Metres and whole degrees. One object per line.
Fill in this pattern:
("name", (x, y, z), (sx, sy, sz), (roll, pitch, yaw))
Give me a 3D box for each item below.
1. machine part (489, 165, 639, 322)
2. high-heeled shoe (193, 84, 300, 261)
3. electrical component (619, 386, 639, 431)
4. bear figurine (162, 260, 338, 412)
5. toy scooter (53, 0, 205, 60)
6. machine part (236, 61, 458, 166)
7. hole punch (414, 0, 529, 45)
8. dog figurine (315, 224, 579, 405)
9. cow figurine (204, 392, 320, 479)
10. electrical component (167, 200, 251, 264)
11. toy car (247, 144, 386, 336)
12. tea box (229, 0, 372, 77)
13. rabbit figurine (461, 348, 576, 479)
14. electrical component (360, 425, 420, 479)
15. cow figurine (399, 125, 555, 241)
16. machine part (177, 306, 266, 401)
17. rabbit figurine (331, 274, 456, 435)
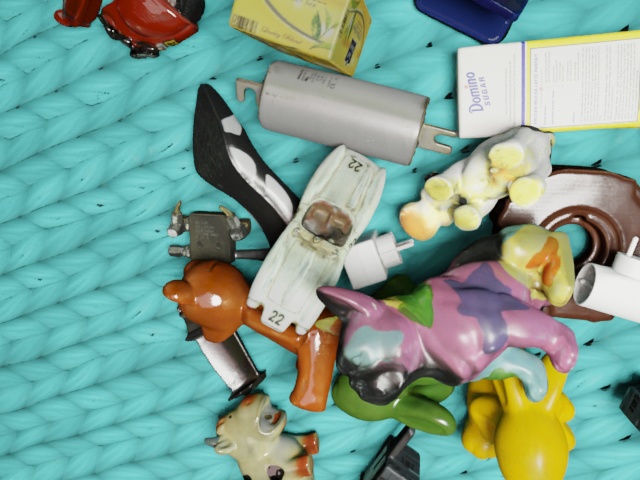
("machine part", (0.266, 0.004, 0.571), (0.179, 0.056, 0.179), (2, 101, 8))
("high-heeled shoe", (-0.057, -0.070, 0.618), (0.086, 0.145, 0.248), (-33, 66, 49))
("electrical component", (0.391, 0.196, 0.556), (0.134, 0.115, 0.058), (21, 100, 5))
("bear figurine", (-0.075, 0.098, 0.606), (0.196, 0.120, 0.131), (9, 103, -2))
("toy scooter", (-0.223, -0.265, 0.593), (0.184, 0.075, 0.135), (44, 104, 2))
("machine part", (0.025, -0.136, 0.573), (0.243, 0.079, 0.079), (17, 104, 7))
("hole punch", (0.160, -0.267, 0.520), (0.142, 0.092, 0.115), (28, 101, 7))
("dog figurine", (0.107, 0.059, 0.485), (0.219, 0.108, 0.191), (9, 60, 3))
("cow figurine", (-0.065, 0.280, 0.672), (0.127, 0.085, 0.194), (-8, 104, 9))
("electrical component", (-0.135, -0.008, 0.644), (0.102, 0.045, 0.078), (10, 101, 8))
("toy car", (-0.001, -0.002, 0.540), (0.073, 0.056, 0.201), (29, 74, -3))
("tea box", (-0.010, -0.210, 0.517), (0.098, 0.169, 0.068), (20, 104, 4))
("rabbit figurine", (0.217, 0.182, 0.555), (0.122, 0.173, 0.162), (7, 107, 13))
("electrical component", (0.093, 0.274, 0.647), (0.048, 0.075, 0.119), (35, 102, 3))
("cow figurine", (0.158, -0.060, 0.559), (0.167, 0.098, 0.068), (-28, 104, 47))
("machine part", (-0.118, 0.130, 0.673), (0.084, 0.039, 0.138), (-26, 94, 9))
("rabbit figurine", (0.089, 0.148, 0.618), (0.159, 0.121, 0.170), (32, 123, -4))
